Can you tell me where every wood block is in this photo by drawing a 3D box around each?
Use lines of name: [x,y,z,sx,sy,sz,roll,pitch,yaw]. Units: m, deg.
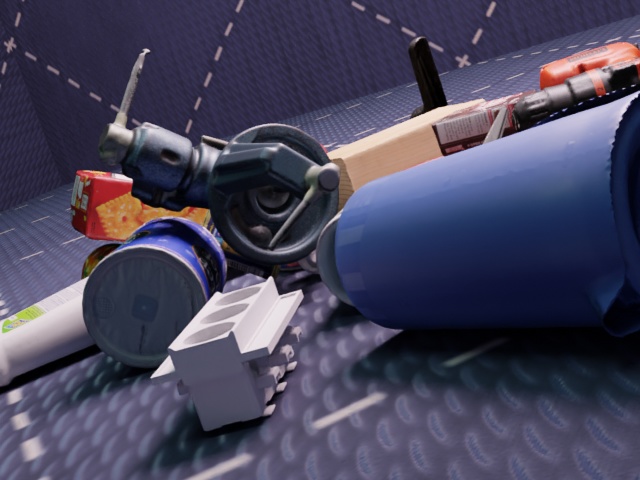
wood block: [0.094,-0.078,1.175,0.205,0.091,0.090,-25,12,-30]

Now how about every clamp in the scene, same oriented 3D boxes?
clamp: [0.148,-0.148,1.298,0.036,0.164,0.210,-40,-6,-21]

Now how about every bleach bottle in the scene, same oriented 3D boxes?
bleach bottle: [-0.256,0.085,1.028,0.250,0.068,0.103,-25,12,-22]

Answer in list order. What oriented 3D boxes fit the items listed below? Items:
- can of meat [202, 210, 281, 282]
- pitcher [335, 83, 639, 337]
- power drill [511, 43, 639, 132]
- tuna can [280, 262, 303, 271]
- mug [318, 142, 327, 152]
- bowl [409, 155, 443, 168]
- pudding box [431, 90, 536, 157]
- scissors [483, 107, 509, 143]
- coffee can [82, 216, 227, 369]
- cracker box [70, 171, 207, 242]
can of meat: [-0.065,-0.018,1.028,0.084,0.102,0.057,20,-11,-2]
pitcher: [0.129,-0.012,0.671,0.148,0.145,0.243,-9,-1,-41]
power drill: [0.265,-0.145,1.029,0.184,0.057,0.187,-14,13,5]
tuna can: [-0.007,0.001,1.097,0.086,0.034,0.086,-18,11,3]
mug: [-0.023,-0.062,1.281,0.117,0.081,0.093,20,44,34]
bowl: [0.143,-0.053,1.056,0.162,0.055,0.162,-18,10,3]
pudding box: [0.173,-0.121,1.092,0.090,0.039,0.113,-14,10,23]
scissors: [0.126,-0.071,0.939,0.016,0.096,0.201,-46,25,43]
coffee can: [-0.140,0.042,0.930,0.103,0.103,0.140,-17,10,6]
cracker box: [-0.160,-0.026,1.182,0.213,0.072,0.164,8,2,-20]
